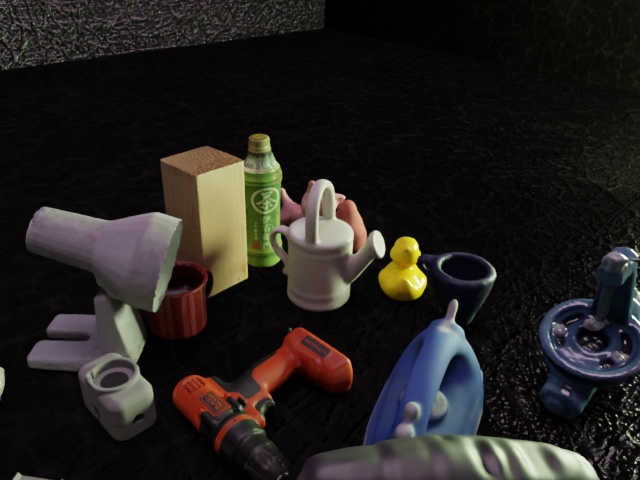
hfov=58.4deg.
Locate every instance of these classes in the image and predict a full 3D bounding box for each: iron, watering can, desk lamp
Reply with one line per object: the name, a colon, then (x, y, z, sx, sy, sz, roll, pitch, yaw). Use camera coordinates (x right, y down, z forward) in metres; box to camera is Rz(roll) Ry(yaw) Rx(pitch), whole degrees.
iron: (0.108, 0.180, 0.606, 0.118, 0.141, 0.259, 14, 31, 19)
watering can: (0.009, 0.002, 0.860, 0.173, 0.194, 0.101, 1, 29, -2)
desk lamp: (-0.270, 0.060, 0.719, 0.203, 0.214, 0.118, 2, 29, 0)

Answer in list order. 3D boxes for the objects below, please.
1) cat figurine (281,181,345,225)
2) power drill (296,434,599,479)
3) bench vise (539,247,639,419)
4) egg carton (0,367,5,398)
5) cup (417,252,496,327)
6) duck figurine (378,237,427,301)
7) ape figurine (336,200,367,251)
cat figurine: (-0.022, -0.061, 1.047, 0.127, 0.118, 0.067, 15, 32, 22)
power drill: (0.095, 0.233, 0.443, 0.230, 0.208, 0.075, -4, 30, -11)
bench vise: (0.344, 0.087, 0.707, 0.121, 0.220, 0.208, 15, 32, 22)
egg carton: (-0.449, 0.168, 0.661, 0.151, 0.069, 0.107, -16, 34, -28)
cup: (0.193, 0.074, 0.846, 0.117, 0.095, 0.092, 19, 34, 28)
duck figurine: (0.134, 0.039, 0.913, 0.077, 0.086, 0.104, 5, 30, 5)
ape figurine: (0.048, -0.030, 1.023, 0.078, 0.092, 0.075, -24, 39, -38)
